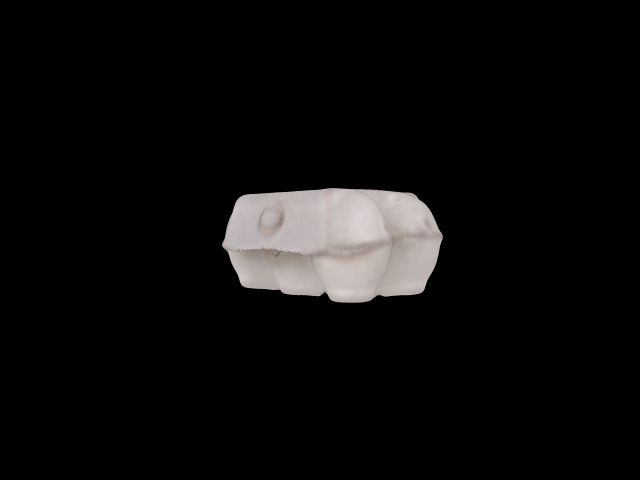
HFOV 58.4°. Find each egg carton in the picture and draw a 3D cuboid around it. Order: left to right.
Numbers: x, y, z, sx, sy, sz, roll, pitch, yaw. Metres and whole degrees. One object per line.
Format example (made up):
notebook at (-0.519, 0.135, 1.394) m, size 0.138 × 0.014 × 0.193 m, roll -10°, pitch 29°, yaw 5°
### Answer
egg carton at (0.004, 0.001, 0.400) m, size 0.108 × 0.069 × 0.149 m, roll -2°, pitch 3°, yaw -43°
